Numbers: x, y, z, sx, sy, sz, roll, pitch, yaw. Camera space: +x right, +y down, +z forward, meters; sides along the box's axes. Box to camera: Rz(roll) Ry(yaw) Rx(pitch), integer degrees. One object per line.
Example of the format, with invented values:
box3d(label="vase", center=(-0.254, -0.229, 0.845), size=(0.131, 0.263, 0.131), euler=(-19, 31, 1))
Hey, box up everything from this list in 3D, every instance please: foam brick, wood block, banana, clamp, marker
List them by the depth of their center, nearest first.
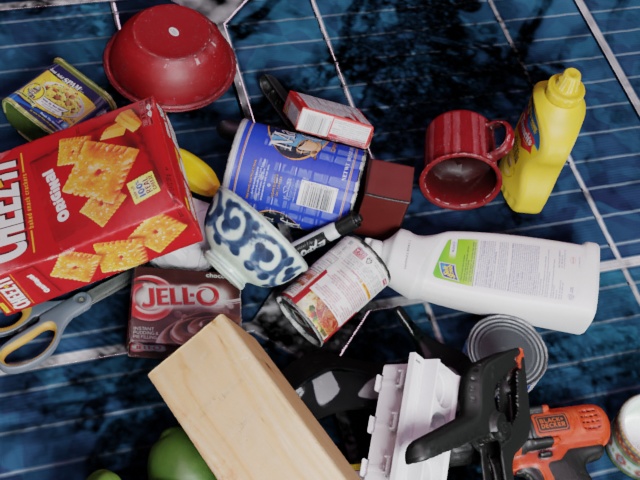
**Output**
box3d(label="wood block", center=(-0.048, 0.177, 0.934), size=(0.090, 0.090, 0.206), euler=(-40, 62, 0))
box3d(label="clamp", center=(0.157, 0.185, 0.971), size=(0.164, 0.036, 0.209), euler=(57, 39, -17))
box3d(label="marker", center=(-0.007, 0.001, 1.124), size=(0.121, 0.020, 0.020), euler=(-27, 54, 23))
box3d(label="banana", center=(-0.188, -0.080, 1.163), size=(0.198, 0.037, 0.069), euler=(7, 52, 20))
box3d(label="foam brick", center=(0.069, -0.043, 1.178), size=(0.051, 0.078, 0.053), euler=(11, 56, -3))
box3d(label="clamp", center=(-0.024, -0.131, 1.247), size=(0.171, 0.039, 0.120), euler=(24, 54, -2))

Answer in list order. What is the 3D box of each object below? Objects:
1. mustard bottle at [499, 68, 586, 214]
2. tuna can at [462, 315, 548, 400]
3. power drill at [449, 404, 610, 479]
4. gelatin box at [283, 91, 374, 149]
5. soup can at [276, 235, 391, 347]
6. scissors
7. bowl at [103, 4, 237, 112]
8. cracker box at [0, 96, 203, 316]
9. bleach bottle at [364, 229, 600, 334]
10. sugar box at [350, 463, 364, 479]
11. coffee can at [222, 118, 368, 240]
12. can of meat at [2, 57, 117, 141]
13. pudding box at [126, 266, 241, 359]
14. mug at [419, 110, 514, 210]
box3d(label="mustard bottle", center=(0.251, -0.120, 1.190), size=(0.058, 0.192, 0.096), euler=(6, 55, -6))
box3d(label="tuna can", center=(0.191, 0.123, 1.110), size=(0.086, 0.034, 0.086), euler=(4, 55, -6))
box3d(label="power drill", center=(0.212, 0.247, 1.013), size=(0.184, 0.057, 0.188), euler=(-6, 57, -12))
box3d(label="gelatin box", center=(0.009, -0.135, 1.200), size=(0.089, 0.030, 0.073), euler=(14, 19, -19))
box3d(label="soup can", center=(0.014, 0.051, 1.096), size=(0.102, 0.068, 0.068), euler=(-41, 70, -16))
box3d(label="scissors", center=(-0.264, 0.059, 1.091), size=(0.096, 0.016, 0.201), euler=(29, 50, 17))
box3d(label="bowl", center=(-0.178, -0.231, 1.280), size=(0.162, 0.055, 0.162), euler=(5, 56, -7))
box3d(label="cracker box", center=(-0.241, -0.039, 1.077), size=(0.213, 0.072, 0.164), euler=(-20, 52, 1))
box3d(label="bleach bottle", center=(0.170, 0.030, 1.153), size=(0.251, 0.068, 0.102), euler=(12, 58, 1))
box3d(label="sugar box", center=(0.033, 0.257, 0.986), size=(0.176, 0.048, 0.093), euler=(-4, 56, -8))
box3d(label="coffee can", center=(-0.029, -0.065, 1.161), size=(0.140, 0.103, 0.102), euler=(15, 55, 0))
box3d(label="can of meat", center=(-0.293, -0.144, 1.201), size=(0.102, 0.057, 0.083), euler=(37, 60, 16))
box3d(label="pudding box", center=(-0.137, 0.075, 1.082), size=(0.113, 0.039, 0.090), euler=(6, 54, -13))
box3d(label="mug", center=(0.169, -0.099, 1.215), size=(0.093, 0.117, 0.081), euler=(36, 41, -31))
